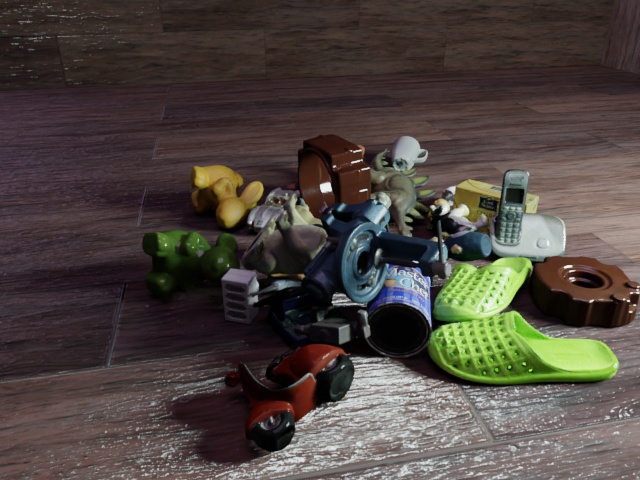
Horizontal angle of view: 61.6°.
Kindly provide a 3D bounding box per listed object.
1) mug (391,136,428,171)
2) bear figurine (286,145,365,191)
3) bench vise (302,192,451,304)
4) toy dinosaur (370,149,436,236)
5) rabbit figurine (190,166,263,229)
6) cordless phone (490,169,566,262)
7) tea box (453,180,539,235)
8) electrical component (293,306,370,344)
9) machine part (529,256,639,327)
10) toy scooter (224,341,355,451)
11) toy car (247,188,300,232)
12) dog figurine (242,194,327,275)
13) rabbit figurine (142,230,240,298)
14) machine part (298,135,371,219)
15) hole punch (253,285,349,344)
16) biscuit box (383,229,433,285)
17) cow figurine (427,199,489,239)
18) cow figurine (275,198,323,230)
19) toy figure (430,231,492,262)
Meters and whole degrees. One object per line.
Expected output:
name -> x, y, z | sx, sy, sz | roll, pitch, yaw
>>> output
mug -> 0.257, -0.242, 1.578 | 0.110, 0.080, 0.107 | 13, 41, 14
bear figurine -> 0.012, -0.178, 1.396 | 0.196, 0.131, 0.120 | -16, 26, -39
bench vise -> 0.093, 0.013, 0.802 | 0.241, 0.128, 0.223 | 8, 35, 41
toy dinosaur -> 0.169, -0.126, 1.322 | 0.199, 0.105, 0.472 | 2, 35, -12
rabbit figurine -> -0.216, -0.088, 1.267 | 0.162, 0.121, 0.173 | -4, 40, -27
cordless phone -> 0.420, -0.051, 1.074 | 0.147, 0.184, 0.089 | 5, 23, 11
tea box -> 0.387, -0.065, 1.199 | 0.170, 0.098, 0.068 | 20, 33, 38
electrical component -> 0.022, 0.123, 0.791 | 0.102, 0.045, 0.078 | 1, 1, 39
machine part -> 0.462, 0.085, 0.948 | 0.179, 0.056, 0.179 | -1, 26, 0
toy scooter -> -0.050, 0.192, 0.728 | 0.135, 0.075, 0.184 | 21, 39, 37
toy car -> -0.105, -0.070, 1.258 | 0.074, 0.056, 0.202 | 8, 28, 16
dog figurine -> -0.025, 0.038, 0.963 | 0.190, 0.172, 0.121 | 40, 39, -12
rabbit figurine -> -0.212, 0.046, 0.980 | 0.170, 0.121, 0.159 | 9, 11, 28
machine part -> 0.027, -0.120, 1.195 | 0.087, 0.200, 0.202 | -16, 31, -22
hole punch -> -0.022, 0.116, 0.880 | 0.142, 0.092, 0.116 | -18, -1, -26
biscuit box -> 0.134, 0.030, 1.053 | 0.059, 0.062, 0.203 | -18, 31, -28
cow figurine -> 0.283, -0.034, 1.177 | 0.098, 0.068, 0.168 | -19, 31, -21
cow figurine -> -0.002, -0.003, 1.049 | 0.195, 0.127, 0.085 | 15, 27, 22
toy figure -> 0.253, 0.017, 1.040 | 0.155, 0.058, 0.064 | -7, -28, 43
